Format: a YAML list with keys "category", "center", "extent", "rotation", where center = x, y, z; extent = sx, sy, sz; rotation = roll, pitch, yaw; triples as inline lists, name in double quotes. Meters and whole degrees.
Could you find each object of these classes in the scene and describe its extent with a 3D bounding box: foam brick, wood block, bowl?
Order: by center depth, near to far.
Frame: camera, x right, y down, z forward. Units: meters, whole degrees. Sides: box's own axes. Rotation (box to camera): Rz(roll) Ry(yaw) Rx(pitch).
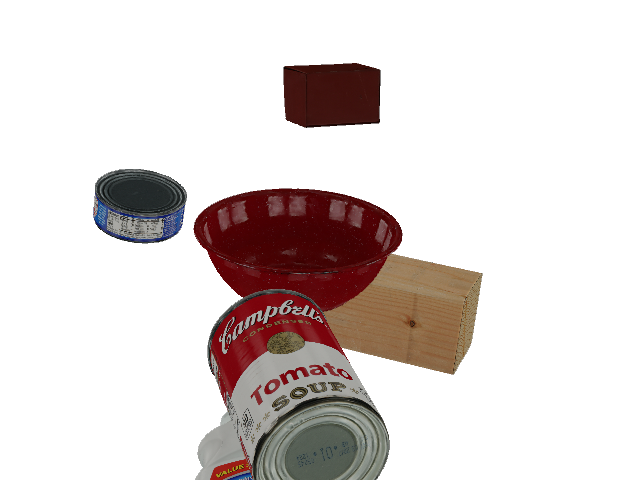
- category: "bowl"
  center: [-0.018, 0.013, 0.834]
  extent: [0.162, 0.055, 0.162]
  rotation: [2, 24, -1]
- category: "foam brick"
  center: [0.011, -0.135, 0.990]
  extent: [0.078, 0.051, 0.053]
  rotation: [-6, 18, -23]
- category: "wood block"
  center: [0.062, 0.069, 1.176]
  extent: [0.206, 0.091, 0.090]
  rotation: [13, 22, 17]

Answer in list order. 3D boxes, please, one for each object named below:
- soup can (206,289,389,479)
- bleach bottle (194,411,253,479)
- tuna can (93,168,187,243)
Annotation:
- category: "soup can"
  center: [-0.014, 0.078, 0.533]
  extent: [0.068, 0.068, 0.102]
  rotation: [0, 27, -19]
- category: "bleach bottle"
  center: [-0.062, 0.210, 0.777]
  extent: [0.102, 0.068, 0.251]
  rotation: [-5, 29, -5]
- category: "tuna can"
  center: [-0.170, -0.032, 1.003]
  extent: [0.086, 0.034, 0.086]
  rotation: [9, 30, -5]
